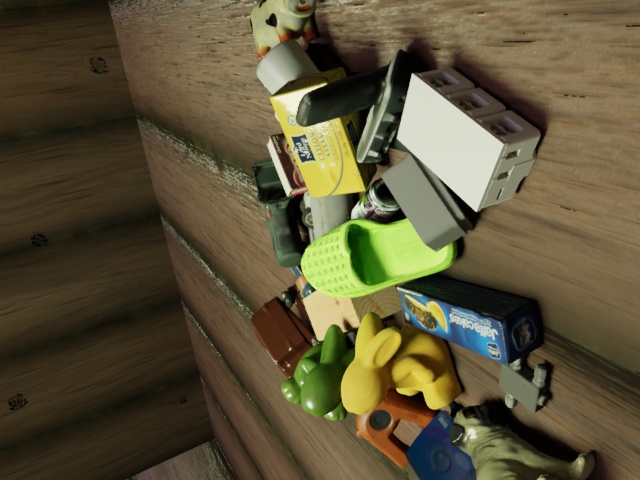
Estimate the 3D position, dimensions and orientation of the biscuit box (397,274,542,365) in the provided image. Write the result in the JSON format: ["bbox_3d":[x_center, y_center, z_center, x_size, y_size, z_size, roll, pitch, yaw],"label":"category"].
[{"bbox_3d":[0.187,0.096,0.702,0.203,0.063,0.059,14,121,62],"label":"biscuit box"}]

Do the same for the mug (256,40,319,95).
[{"bbox_3d":[-0.041,-0.238,0.846,0.107,0.081,0.109,52,148,8],"label":"mug"}]

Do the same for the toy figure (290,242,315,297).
[{"bbox_3d":[-0.025,0.072,1.121,0.057,0.064,0.154,110,148,-46],"label":"toy figure"}]

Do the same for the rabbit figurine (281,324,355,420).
[{"bbox_3d":[0.020,0.228,0.876,0.121,0.159,0.170,34,-179,3],"label":"rabbit figurine"}]

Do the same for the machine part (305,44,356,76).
[{"bbox_3d":[0.021,-0.255,0.844,0.139,0.039,0.084,58,161,24],"label":"machine part"}]

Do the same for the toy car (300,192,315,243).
[{"bbox_3d":[-0.002,-0.003,1.029,0.074,0.056,0.201,-104,6,-65],"label":"toy car"}]

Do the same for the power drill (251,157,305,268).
[{"bbox_3d":[-0.087,-0.074,1.078,0.207,0.086,0.232,95,163,-59],"label":"power drill"}]

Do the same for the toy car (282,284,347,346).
[{"bbox_3d":[-0.006,0.151,1.117,0.202,0.089,0.053,51,149,41],"label":"toy car"}]

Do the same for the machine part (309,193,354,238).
[{"bbox_3d":[0.018,-0.084,0.917,0.079,0.079,0.243,26,130,58],"label":"machine part"}]

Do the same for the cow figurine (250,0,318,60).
[{"bbox_3d":[-0.057,-0.378,0.871,0.195,0.085,0.127,8,119,64],"label":"cow figurine"}]

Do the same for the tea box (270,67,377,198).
[{"bbox_3d":[0.010,-0.152,0.783,0.098,0.068,0.169,-7,123,31],"label":"tea box"}]

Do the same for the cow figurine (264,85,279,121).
[{"bbox_3d":[-0.029,-0.237,0.927,0.098,0.068,0.167,-24,86,51],"label":"cow figurine"}]

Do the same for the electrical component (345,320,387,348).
[{"bbox_3d":[0.087,0.174,0.957,0.119,0.075,0.047,-36,74,61],"label":"electrical component"}]

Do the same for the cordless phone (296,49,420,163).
[{"bbox_3d":[0.046,-0.152,0.683,0.089,0.184,0.146,56,152,21],"label":"cordless phone"}]

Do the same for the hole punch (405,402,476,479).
[{"bbox_3d":[0.200,0.327,0.808,0.142,0.092,0.115,53,146,42],"label":"hole punch"}]

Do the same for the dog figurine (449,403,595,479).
[{"bbox_3d":[0.212,0.292,0.665,0.191,0.172,0.121,15,109,54],"label":"dog figurine"}]

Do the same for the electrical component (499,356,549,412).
[{"bbox_3d":[0.255,0.181,0.667,0.063,0.021,0.093,39,140,49],"label":"electrical component"}]

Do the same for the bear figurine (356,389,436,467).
[{"bbox_3d":[0.110,0.288,0.964,0.132,0.120,0.196,30,-175,-4],"label":"bear figurine"}]

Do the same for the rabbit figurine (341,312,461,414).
[{"bbox_3d":[0.108,0.193,0.805,0.122,0.173,0.162,30,138,61],"label":"rabbit figurine"}]

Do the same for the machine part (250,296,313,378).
[{"bbox_3d":[-0.056,0.237,1.184,0.201,0.087,0.201,49,176,42],"label":"machine part"}]
